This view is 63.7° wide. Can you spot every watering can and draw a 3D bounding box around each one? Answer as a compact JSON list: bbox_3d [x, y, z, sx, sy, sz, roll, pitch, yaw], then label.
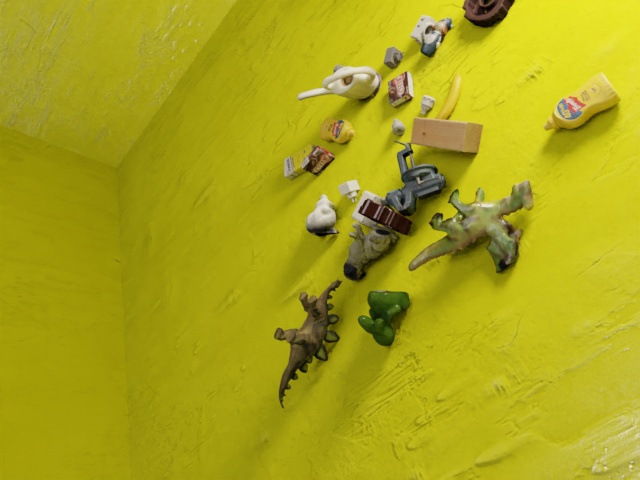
[{"bbox_3d":[0.091,-0.602,2.018,0.345,0.225,0.104,-9,85,45],"label":"watering can"}]

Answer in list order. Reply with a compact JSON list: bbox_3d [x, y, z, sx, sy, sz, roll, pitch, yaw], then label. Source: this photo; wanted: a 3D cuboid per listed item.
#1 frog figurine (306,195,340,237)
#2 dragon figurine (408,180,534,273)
[{"bbox_3d":[0.006,-0.098,1.954,0.136,0.123,0.161,156,113,-62],"label":"frog figurine"},{"bbox_3d":[0.445,-0.008,1.457,0.247,0.121,0.406,46,109,39],"label":"dragon figurine"}]
